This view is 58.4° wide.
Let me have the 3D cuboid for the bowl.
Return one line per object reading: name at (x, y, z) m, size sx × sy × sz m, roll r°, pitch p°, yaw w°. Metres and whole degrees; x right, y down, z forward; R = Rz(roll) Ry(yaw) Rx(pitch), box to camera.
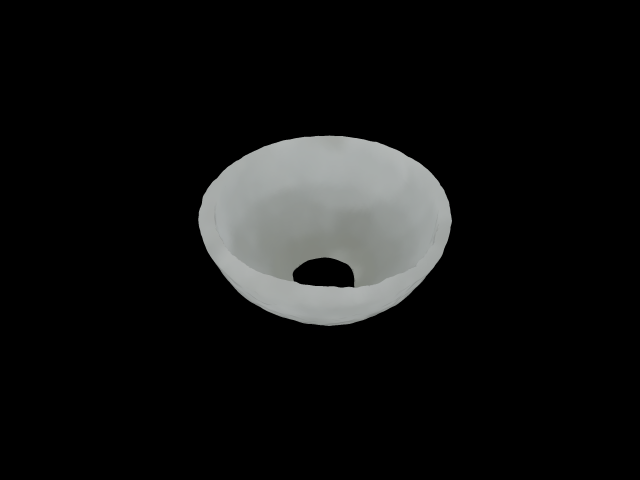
bowl at (0.004, 0.001, 0.400) m, size 0.167 × 0.075 × 0.167 m, roll 0°, pitch 43°, yaw 0°
